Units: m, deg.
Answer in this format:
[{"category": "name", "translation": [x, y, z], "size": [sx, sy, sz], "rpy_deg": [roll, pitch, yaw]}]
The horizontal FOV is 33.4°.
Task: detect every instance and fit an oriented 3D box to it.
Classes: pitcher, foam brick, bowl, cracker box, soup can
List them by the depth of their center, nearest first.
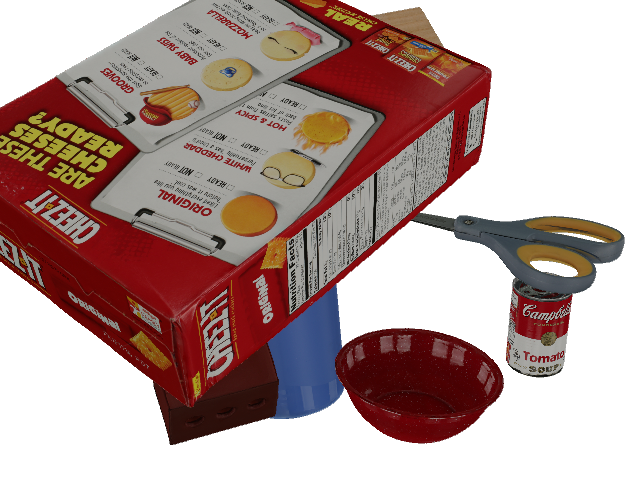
[{"category": "cracker box", "translation": [-0.045, -0.041, 0.525], "size": [0.164, 0.072, 0.213], "rpy_deg": [31, 54, 29]}, {"category": "foam brick", "translation": [-0.072, 0.096, 0.725], "size": [0.078, 0.051, 0.053], "rpy_deg": [-14, -36, -16]}, {"category": "bowl", "translation": [0.093, 0.147, 1.029], "size": [0.162, 0.055, 0.162], "rpy_deg": [3, 25, -2]}, {"category": "pitcher", "translation": [-0.054, 0.047, 1.047], "size": [0.144, 0.243, 0.149], "rpy_deg": [-20, 22, -33]}, {"category": "soup can", "translation": [0.248, 0.096, 1.215], "size": [0.068, 0.102, 0.068], "rpy_deg": [0, 25, 0]}]

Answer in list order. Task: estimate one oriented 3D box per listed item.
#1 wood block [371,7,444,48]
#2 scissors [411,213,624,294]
[{"category": "wood block", "translation": [0.001, -0.122, 0.916], "size": [0.206, 0.090, 0.091], "rpy_deg": [-12, -38, -11]}, {"category": "scissors", "translation": [0.109, 0.002, 0.749], "size": [0.202, 0.016, 0.096], "rpy_deg": [5, 30, 11]}]
